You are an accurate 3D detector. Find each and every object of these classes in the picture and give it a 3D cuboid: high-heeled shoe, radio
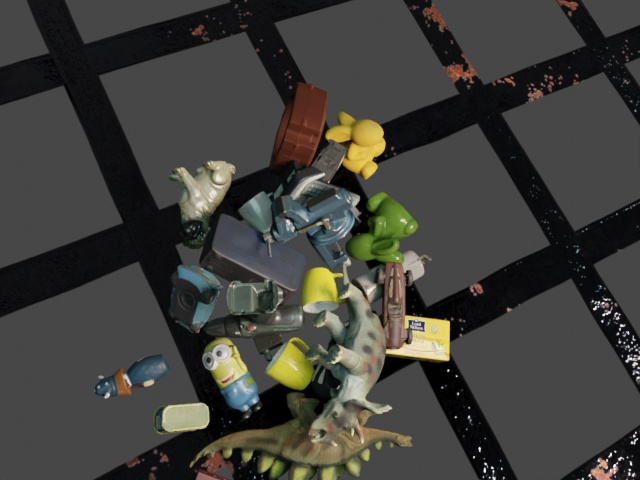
[{"bbox_3d":[0.064,0.246,1.214,0.086,0.145,0.249,37,72,1],"label":"high-heeled shoe"},{"bbox_3d":[-0.151,0.047,1.221,0.229,0.073,0.131,28,39,-16],"label":"radio"}]

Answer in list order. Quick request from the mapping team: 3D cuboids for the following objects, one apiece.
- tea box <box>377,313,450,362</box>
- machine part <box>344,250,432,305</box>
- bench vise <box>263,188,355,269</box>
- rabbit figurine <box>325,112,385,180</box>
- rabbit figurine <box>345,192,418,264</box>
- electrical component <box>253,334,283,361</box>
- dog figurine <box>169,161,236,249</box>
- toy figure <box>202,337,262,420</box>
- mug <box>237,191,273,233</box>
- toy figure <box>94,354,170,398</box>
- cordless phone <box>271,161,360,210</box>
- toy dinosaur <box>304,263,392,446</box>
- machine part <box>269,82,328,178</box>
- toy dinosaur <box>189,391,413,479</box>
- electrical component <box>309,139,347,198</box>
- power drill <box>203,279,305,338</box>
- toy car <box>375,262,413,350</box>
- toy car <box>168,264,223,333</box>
[{"bbox_3d":[0.220,0.235,1.288,0.170,0.068,0.098,7,72,-8],"label":"tea box"},{"bbox_3d":[0.167,0.091,1.319,0.243,0.079,0.079,-27,80,-17],"label":"machine part"},{"bbox_3d":[-0.006,-0.010,1.233,0.224,0.240,0.129,-34,38,0],"label":"bench vise"},{"bbox_3d":[0.102,-0.259,1.366,0.162,0.173,0.122,35,74,-3],"label":"rabbit figurine"},{"bbox_3d":[0.148,-0.003,1.315,0.170,0.121,0.159,-41,51,-4],"label":"rabbit figurine"},{"bbox_3d":[-0.117,0.231,1.235,0.063,0.021,0.094,-23,56,-8],"label":"electrical component"},{"bbox_3d":[-0.266,-0.084,1.293,0.172,0.121,0.190,-16,91,-11],"label":"dog figurine"},{"bbox_3d":[-0.195,0.302,1.184,0.082,0.089,0.180,-33,90,-19],"label":"toy figure"},{"bbox_3d":[-0.130,-0.059,1.315,0.109,0.081,0.107,-37,93,-28],"label":"mug"},{"bbox_3d":[-0.404,0.298,1.157,0.154,0.064,0.057,-23,115,-12],"label":"toy figure"},{"bbox_3d":[-0.010,-0.096,1.280,0.184,0.146,0.089,19,41,-25],"label":"cordless phone"},{"bbox_3d":[0.080,0.229,1.133,0.192,0.131,0.405,46,39,-21],"label":"toy dinosaur"},{"bbox_3d":[-0.052,-0.262,1.311,0.087,0.201,0.201,15,57,-13],"label":"machine part"},{"bbox_3d":[-0.032,0.433,1.152,0.472,0.105,0.198,7,80,-6],"label":"toy dinosaur"},{"bbox_3d":[0.006,-0.171,1.350,0.058,0.115,0.134,31,68,2],"label":"electrical component"},{"bbox_3d":[-0.150,0.160,1.152,0.232,0.207,0.086,-3,58,-2],"label":"power drill"},{"bbox_3d":[0.170,0.150,1.236,0.089,0.053,0.202,5,78,-4],"label":"toy car"},{"bbox_3d":[-0.271,0.123,1.207,0.109,0.161,0.103,26,29,19],"label":"toy car"}]
